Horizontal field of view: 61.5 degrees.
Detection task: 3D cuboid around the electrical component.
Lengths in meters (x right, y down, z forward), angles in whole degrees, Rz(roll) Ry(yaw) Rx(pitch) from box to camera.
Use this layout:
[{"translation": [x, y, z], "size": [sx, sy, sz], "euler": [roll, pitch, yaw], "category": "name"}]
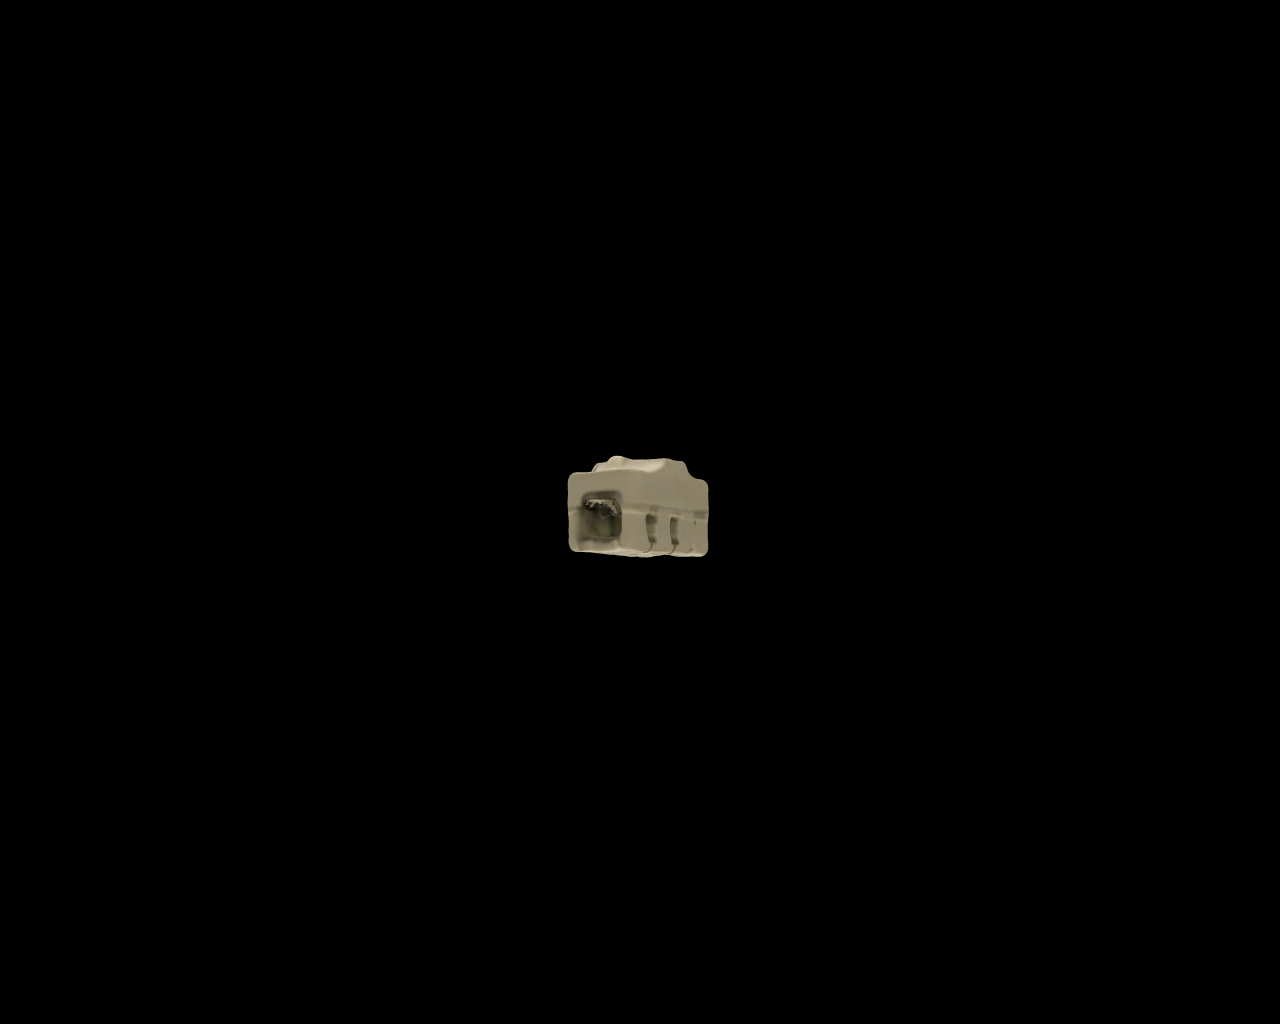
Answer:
[{"translation": [0.001, -0.003, 0.650], "size": [0.050, 0.055, 0.089], "euler": [-3, -5, 32], "category": "electrical component"}]
